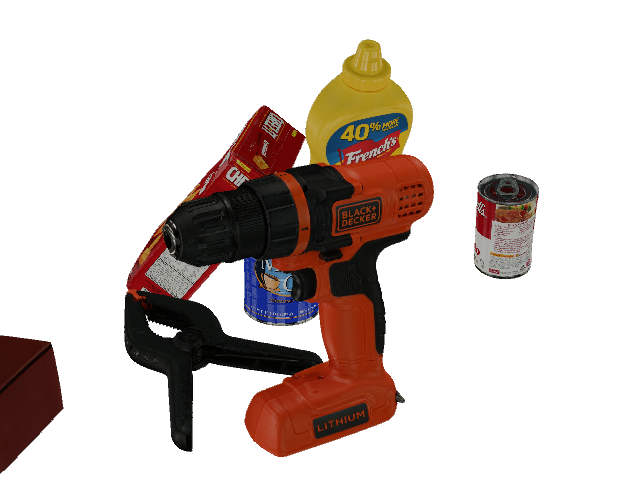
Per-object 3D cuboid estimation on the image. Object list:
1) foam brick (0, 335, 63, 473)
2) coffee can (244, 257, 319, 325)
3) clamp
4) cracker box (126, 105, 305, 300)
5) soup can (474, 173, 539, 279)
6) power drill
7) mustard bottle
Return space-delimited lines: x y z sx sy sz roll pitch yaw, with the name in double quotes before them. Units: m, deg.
"foam brick" -0.208 0.102 0.672 0.053 0.051 0.078 6 29 22
"coffee can" -0.050 0.026 1.393 0.103 0.140 0.103 1 25 -1
"clamp" -0.110 0.102 1.005 0.164 0.036 0.210 -19 39 -30
"cracker box" -0.117 -0.034 1.198 0.072 0.214 0.164 38 25 -10
"soup can" 0.210 -0.016 1.213 0.068 0.102 0.068 -1 32 1
"power drill" -0.011 0.043 0.687 0.184 0.188 0.057 -13 29 -27
"mustard bottle" 0.033 -0.090 0.940 0.096 0.192 0.058 -13 45 -20
